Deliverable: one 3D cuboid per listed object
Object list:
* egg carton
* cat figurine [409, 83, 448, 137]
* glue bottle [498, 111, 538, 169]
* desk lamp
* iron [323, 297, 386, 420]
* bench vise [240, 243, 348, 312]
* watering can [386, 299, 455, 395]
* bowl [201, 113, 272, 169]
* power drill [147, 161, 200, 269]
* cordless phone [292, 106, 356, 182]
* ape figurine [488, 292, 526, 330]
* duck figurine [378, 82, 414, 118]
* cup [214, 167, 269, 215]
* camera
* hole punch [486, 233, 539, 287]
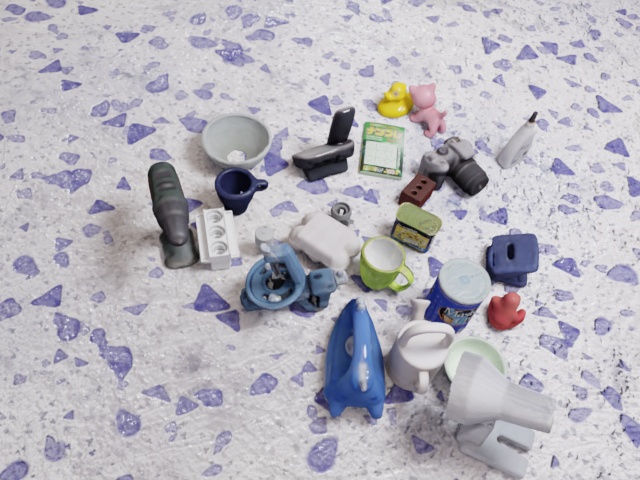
[{"bbox_3d":[0.011,0.004,1.247,0.150,0.069,0.107,31,58,14],"label":"egg carton"},{"bbox_3d":[0.283,-0.350,1.490,0.067,0.118,0.127,-29,64,-23],"label":"cat figurine"},{"bbox_3d":[0.501,-0.253,1.416,0.078,0.173,0.037,-26,62,-22],"label":"glue bottle"},{"bbox_3d":[0.305,0.300,0.994,0.203,0.213,0.118,23,57,9],"label":"desk lamp"},{"bbox_3d":[0.071,0.196,1.080,0.118,0.141,0.258,4,56,-4],"label":"iron"},{"bbox_3d":[-0.053,0.059,1.111,0.208,0.220,0.121,-20,60,-19],"label":"bench vise"},{"bbox_3d":[0.185,0.193,1.064,0.101,0.194,0.172,-14,59,-15],"label":"watering can"},{"bbox_3d":[-0.198,-0.223,1.372,0.167,0.075,0.167,3,56,-5],"label":"bowl"},{"bbox_3d":[-0.293,-0.035,1.152,0.076,0.208,0.229,-14,59,-15],"label":"power drill"},{"bbox_3d":[0.013,-0.237,1.340,0.148,0.185,0.094,-24,62,-21],"label":"cordless phone"},{"bbox_3d":[0.389,0.140,1.186,0.076,0.092,0.077,-34,66,-25],"label":"ape figurine"},{"bbox_3d":[0.208,-0.381,1.522,0.105,0.086,0.077,-19,60,-19],"label":"duck figurine"},{"bbox_3d":[-0.174,-0.102,1.281,0.118,0.095,0.091,-6,57,-10],"label":"cup"},{"bbox_3d":[0.334,-0.173,1.387,0.143,0.101,0.136,-26,63,-22],"label":"camera"},{"bbox_3d":[0.420,0.040,1.259,0.101,0.091,0.108,11,55,1],"label":"hole punch"}]
